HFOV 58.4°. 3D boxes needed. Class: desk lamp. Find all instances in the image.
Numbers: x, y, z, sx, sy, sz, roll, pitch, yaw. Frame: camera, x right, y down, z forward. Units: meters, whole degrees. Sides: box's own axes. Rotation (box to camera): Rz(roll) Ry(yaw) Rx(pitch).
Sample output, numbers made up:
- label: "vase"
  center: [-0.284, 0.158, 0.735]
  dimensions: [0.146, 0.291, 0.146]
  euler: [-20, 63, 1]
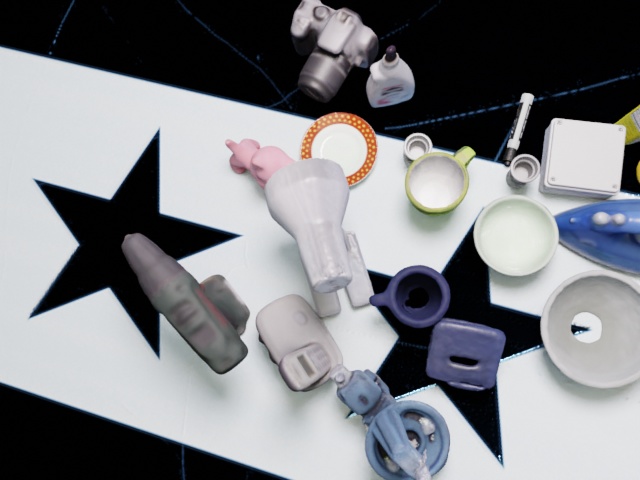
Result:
- label: "desk lamp"
  center: [0.008, 0.003, 0.837]
  dimensions: [0.118, 0.213, 0.203]
  euler: [-19, 81, 5]

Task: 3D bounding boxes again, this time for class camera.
- label: "camera"
  center: [0.006, -0.307, 0.935]
  dimensions: [0.143, 0.101, 0.137]
  euler: [29, 87, 10]

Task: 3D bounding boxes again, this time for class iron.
- label: "iron"
  center: [0.465, -0.014, 0.819]
  dimensions: [0.258, 0.141, 0.119]
  euler: [7, 83, 8]

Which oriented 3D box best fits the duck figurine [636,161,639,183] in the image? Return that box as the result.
- label: "duck figurine"
  center: [0.534, -0.100, 0.850]
  dimensions: [0.104, 0.086, 0.077]
  euler: [28, 87, 10]

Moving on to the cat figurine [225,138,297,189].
- label: "cat figurine"
  center: [-0.096, -0.126, 0.915]
  dimensions: [0.127, 0.118, 0.067]
  euler: [31, 87, 10]

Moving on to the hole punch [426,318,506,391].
- label: "hole punch"
  center: [0.216, 0.171, 0.851]
  dimensions: [0.108, 0.091, 0.101]
  euler: [9, 84, 8]

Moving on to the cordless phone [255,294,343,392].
- label: "cordless phone"
  center: [-0.040, 0.153, 0.837]
  dimensions: [0.094, 0.185, 0.147]
  euler: [-38, 80, 1]

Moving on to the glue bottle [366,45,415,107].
- label: "glue bottle"
  center: [0.108, -0.254, 0.879]
  dimensions: [0.078, 0.173, 0.037]
  euler: [-16, 81, 5]

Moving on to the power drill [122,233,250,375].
- label: "power drill"
  center: [-0.183, 0.094, 0.851]
  dimensions: [0.075, 0.208, 0.229]
  euler: [-41, 80, 1]

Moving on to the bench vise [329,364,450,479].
- label: "bench vise"
  center: [0.087, 0.266, 0.789]
  dimensions: [0.207, 0.220, 0.121]
  euler: [25, 86, 10]

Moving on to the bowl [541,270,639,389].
- label: "bowl"
  center: [0.402, 0.130, 0.842]
  dimensions: [0.167, 0.075, 0.167]
  euler: [-1, 82, 7]

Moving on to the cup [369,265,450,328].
- label: "cup"
  center: [0.135, 0.089, 0.870]
  dimensions: [0.117, 0.095, 0.092]
  euler: [-7, 82, 6]
